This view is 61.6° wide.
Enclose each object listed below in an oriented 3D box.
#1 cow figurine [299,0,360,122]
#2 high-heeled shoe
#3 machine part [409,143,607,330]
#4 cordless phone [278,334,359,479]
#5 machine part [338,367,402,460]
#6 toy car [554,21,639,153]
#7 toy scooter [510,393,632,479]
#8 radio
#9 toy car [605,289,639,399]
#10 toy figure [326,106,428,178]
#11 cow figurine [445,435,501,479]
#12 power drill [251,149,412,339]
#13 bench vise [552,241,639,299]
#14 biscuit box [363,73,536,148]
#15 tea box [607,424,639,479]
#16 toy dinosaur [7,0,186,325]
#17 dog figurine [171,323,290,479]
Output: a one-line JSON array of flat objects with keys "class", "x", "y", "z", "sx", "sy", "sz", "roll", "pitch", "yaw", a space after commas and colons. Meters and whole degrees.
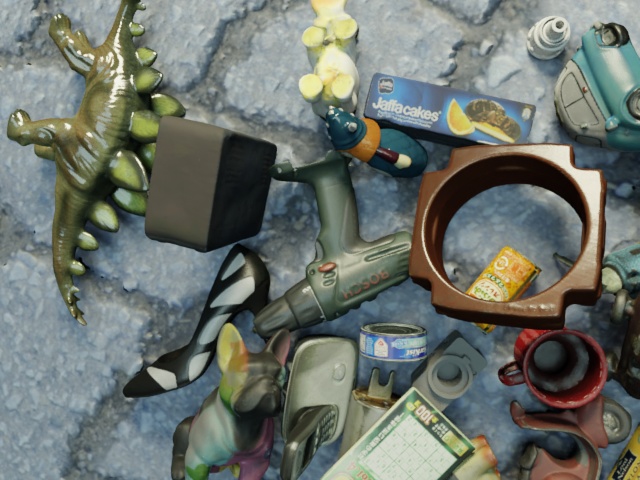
[{"class": "cow figurine", "x": 0.020, "y": -0.231, "z": 0.683, "sx": 0.068, "sy": 0.098, "sz": 0.167, "roll": -1, "pitch": 73, "yaw": 14}, {"class": "high-heeled shoe", "x": -0.175, "y": 0.110, "z": 0.720, "sx": 0.249, "sy": 0.086, "sz": 0.145, "roll": -23, "pitch": 88, "yaw": 2}, {"class": "machine part", "x": 0.214, "y": -0.004, "z": 0.617, "sx": 0.202, "sy": 0.087, "sz": 0.201, "roll": 3, "pitch": 73, "yaw": 27}, {"class": "cordless phone", "x": -0.014, "y": 0.195, "z": 0.648, "sx": 0.089, "sy": 0.184, "sz": 0.146, "roll": 11, "pitch": 94, "yaw": 12}, {"class": "machine part", "x": 0.062, "y": 0.284, "z": 0.695, "sx": 0.079, "sy": 0.079, "sz": 0.243, "roll": 11, "pitch": 93, "yaw": 7}, {"class": "toy car", "x": 0.332, "y": -0.166, "z": 0.631, "sx": 0.103, "sy": 0.109, "sz": 0.161, "roll": -28, "pitch": 79, "yaw": 25}, {"class": "toy scooter", "x": 0.290, "y": 0.267, "z": 0.665, "sx": 0.135, "sy": 0.075, "sz": 0.183, "roll": 18, "pitch": 91, "yaw": 7}, {"class": "radio", "x": -0.118, "y": -0.064, "z": 0.632, "sx": 0.073, "sy": 0.229, "sz": 0.131, "roll": 14, "pitch": 98, "yaw": 8}, {"class": "toy car", "x": 0.367, "y": 0.123, "z": 0.598, "sx": 0.089, "sy": 0.201, "sz": 0.053, "roll": 17, "pitch": 60, "yaw": 32}, {"class": "toy figure", "x": 0.065, "y": -0.115, "z": 0.651, "sx": 0.154, "sy": 0.064, "sz": 0.057, "roll": 14, "pitch": 88, "yaw": -34}, {"class": "cow figurine", "x": 0.194, "y": 0.361, "z": 0.676, "sx": 0.127, "sy": 0.085, "sz": 0.195, "roll": -23, "pitch": 86, "yaw": 10}, {"class": "power drill", "x": -0.001, "y": -0.002, "z": 0.679, "sx": 0.232, "sy": 0.086, "sz": 0.207, "roll": -17, "pitch": 83, "yaw": -3}, {"class": "bench vise", "x": 0.398, "y": -0.032, "z": 0.595, "sx": 0.224, "sy": 0.129, "sz": 0.240, "roll": -13, "pitch": 123, "yaw": 1}, {"class": "biscuit box", "x": 0.157, "y": -0.154, "z": 0.673, "sx": 0.203, "sy": 0.063, "sz": 0.059, "roll": 14, "pitch": 92, "yaw": 7}, {"class": "tea box", "x": 0.403, "y": 0.297, "z": 0.639, "sx": 0.068, "sy": 0.098, "sz": 0.169, "roll": 26, "pitch": 94, "yaw": 5}, {"class": "toy dinosaur", "x": -0.300, "y": -0.122, "z": 0.719, "sx": 0.199, "sy": 0.105, "sz": 0.471, "roll": 22, "pitch": 99, "yaw": 3}, {"class": "dog figurine", "x": -0.107, "y": 0.203, "z": 0.664, "sx": 0.108, "sy": 0.192, "sz": 0.219, "roll": 12, "pitch": 95, "yaw": -23}]
